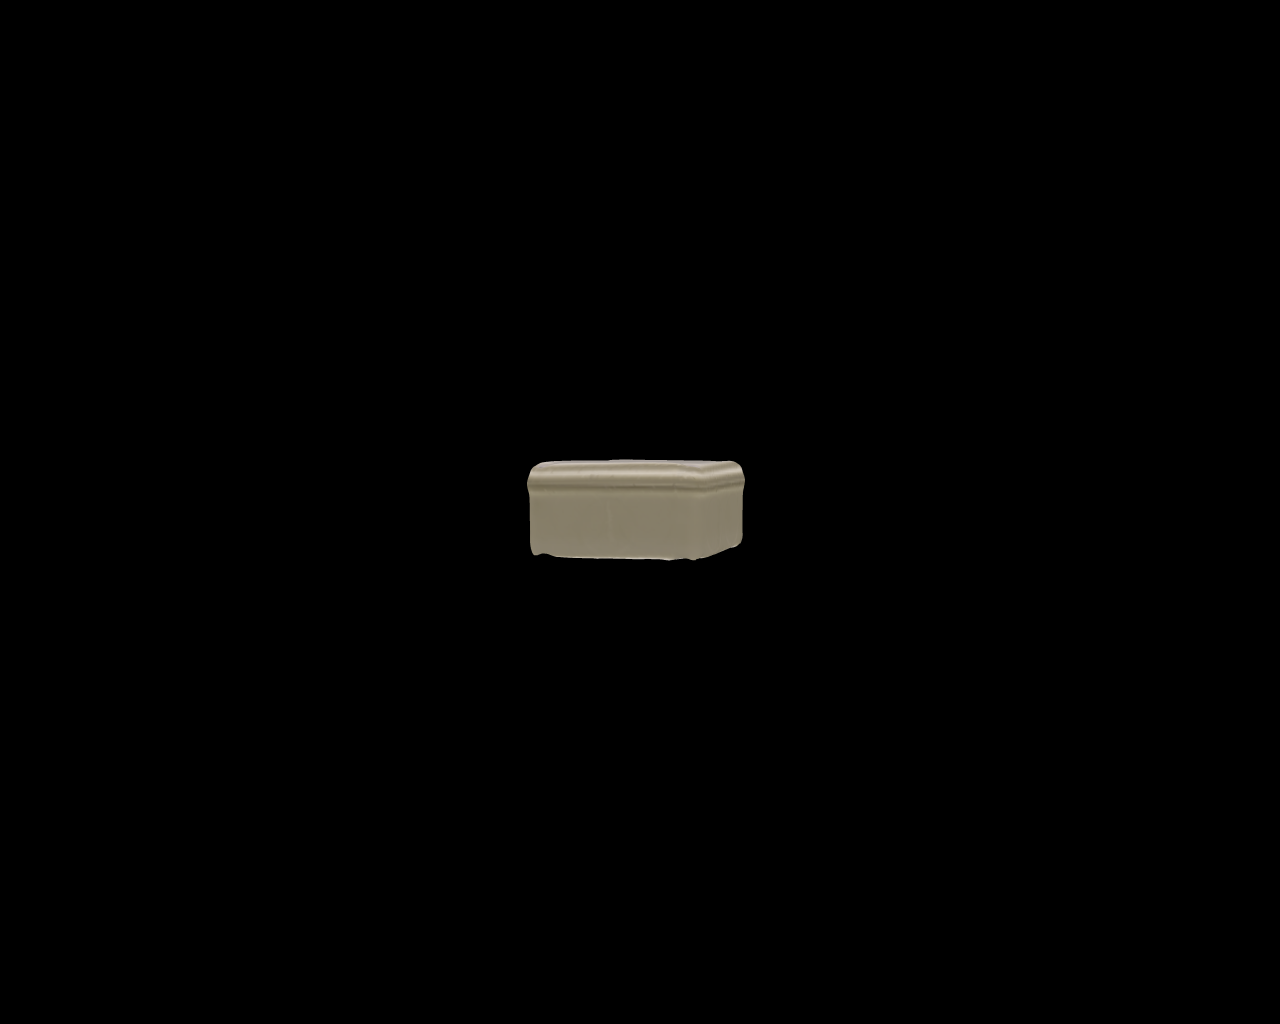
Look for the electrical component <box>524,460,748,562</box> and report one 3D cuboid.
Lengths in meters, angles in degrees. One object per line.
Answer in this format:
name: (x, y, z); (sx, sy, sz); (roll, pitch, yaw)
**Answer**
electrical component: (0.001, -0.003, 0.650); (0.109, 0.056, 0.109); (1, 4, 20)
